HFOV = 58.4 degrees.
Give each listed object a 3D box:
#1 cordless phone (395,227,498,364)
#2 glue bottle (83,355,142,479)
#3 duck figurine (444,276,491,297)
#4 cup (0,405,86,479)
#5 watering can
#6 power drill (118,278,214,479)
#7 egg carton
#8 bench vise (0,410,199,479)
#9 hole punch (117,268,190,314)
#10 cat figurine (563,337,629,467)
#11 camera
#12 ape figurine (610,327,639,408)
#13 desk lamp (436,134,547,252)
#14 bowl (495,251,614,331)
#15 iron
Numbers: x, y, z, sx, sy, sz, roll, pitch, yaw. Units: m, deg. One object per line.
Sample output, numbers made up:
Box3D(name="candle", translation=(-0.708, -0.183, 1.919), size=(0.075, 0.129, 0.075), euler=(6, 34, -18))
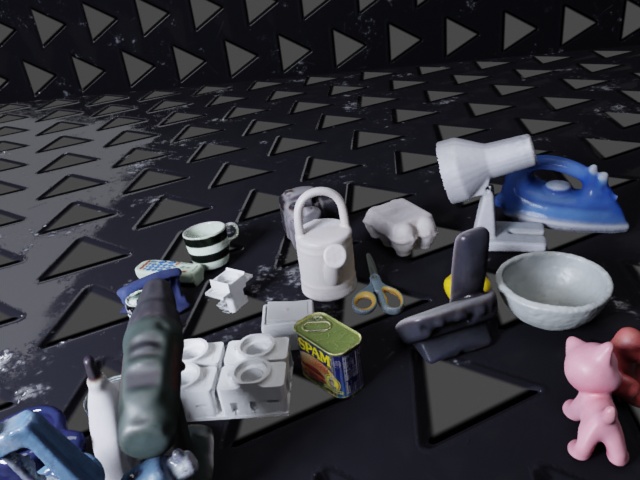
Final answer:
Box3D(name="cordless phone", translation=(0.183, 0.072, 0.825), size=(0.148, 0.185, 0.094), euler=(-17, 29, -18))
Box3D(name="glue bottle", translation=(-0.250, 0.206, 0.682), size=(0.037, 0.173, 0.078), euler=(-5, 28, 5))
Box3D(name="duck figurine", translation=(0.246, 0.052, 0.956), size=(0.077, 0.086, 0.104), euler=(1, 29, 16))
Box3D(name="cup", translation=(-0.324, 0.260, 0.681), size=(0.117, 0.095, 0.091), euler=(-3, 28, 8))
Box3D(name="watering can", translation=(0.011, 0.003, 0.985), size=(0.101, 0.194, 0.172), euler=(-23, 31, -27))
Box3D(name="power drill", translation=(-0.181, 0.184, 0.671), size=(0.075, 0.209, 0.229), euler=(-10, 28, -6))
Box3D(name="egg carton", translation=(0.161, -0.028, 1.143), size=(0.107, 0.069, 0.149), euler=(-19, 30, -22))
Box3D(name="bench vise", translation=(-0.239, 0.236, 0.573), size=(0.208, 0.220, 0.121), euler=(-25, 33, -31))
Box3D(name="hole punch", translation=(-0.299, 0.088, 1.007), size=(0.109, 0.091, 0.100), euler=(-24, 32, -29))
Box3D(name="cat figurine", translation=(0.323, 0.175, 0.669), size=(0.067, 0.118, 0.128), euler=(0, 28, 13))
Box3D(name="camera", translation=(-0.011, -0.060, 1.210), size=(0.137, 0.101, 0.143), euler=(-12, 28, -10))
Box3D(name="ape figurine", translation=(0.387, 0.153, 0.725), size=(0.078, 0.092, 0.075), euler=(-24, 32, -30))
Box3D(name="desk lamp", translation=(0.322, -0.093, 1.074), size=(0.202, 0.214, 0.118), euler=(1, 29, 15))
Box3D(name="bowl", translation=(0.353, 0.088, 0.875), size=(0.167, 0.075, 0.167), euler=(-5, 28, 3))
Box3D(name="iron", translation=(0.480, -0.104, 1.136), size=(0.257, 0.142, 0.119), euler=(13, 34, 33))
